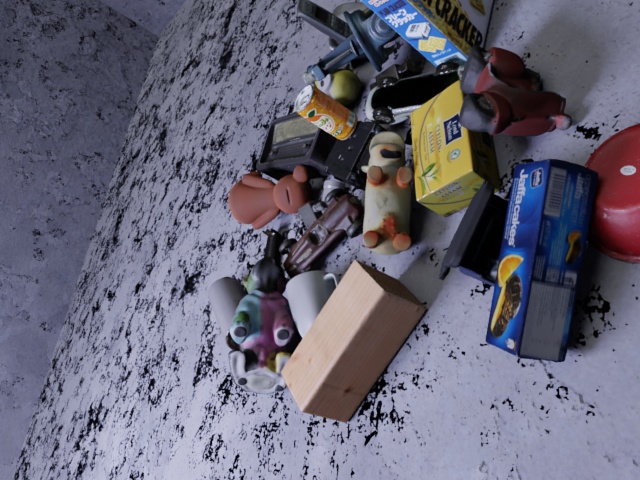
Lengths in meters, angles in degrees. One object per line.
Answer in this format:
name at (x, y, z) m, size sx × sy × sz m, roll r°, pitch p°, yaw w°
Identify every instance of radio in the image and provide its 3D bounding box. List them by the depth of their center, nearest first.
radio at (-0.041, -0.200, 1.142) m, size 0.230 × 0.073 × 0.131 m, roll 1°, pitch 70°, yaw 56°

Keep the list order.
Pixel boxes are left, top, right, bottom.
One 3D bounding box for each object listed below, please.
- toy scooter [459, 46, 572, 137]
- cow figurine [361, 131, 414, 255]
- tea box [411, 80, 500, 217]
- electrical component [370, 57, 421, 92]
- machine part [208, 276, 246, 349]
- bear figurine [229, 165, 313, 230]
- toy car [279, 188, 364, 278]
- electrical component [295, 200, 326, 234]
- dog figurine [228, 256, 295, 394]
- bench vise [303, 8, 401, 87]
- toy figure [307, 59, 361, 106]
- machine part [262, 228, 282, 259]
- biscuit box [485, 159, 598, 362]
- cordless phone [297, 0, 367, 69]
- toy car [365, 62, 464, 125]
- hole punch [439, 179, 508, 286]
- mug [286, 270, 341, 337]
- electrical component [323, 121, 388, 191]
toy scooter at (0.251, -0.185, 0.693) m, size 0.184 × 0.135 × 0.075 m, roll -73°, pitch -7°, yaw -45°
cow figurine at (0.105, -0.072, 0.824) m, size 0.127 × 0.086 × 0.195 m, roll 64°, pitch -152°, yaw -80°
tea box at (0.190, -0.130, 0.770) m, size 0.098 × 0.068 × 0.170 m, roll -32°, pitch 44°, yaw 41°
electrical component at (0.139, -0.285, 0.976) m, size 0.102 × 0.045 × 0.078 m, roll -30°, pitch 74°, yaw 46°
machine part at (-0.175, 0.147, 1.094) m, size 0.079 × 0.079 × 0.243 m, roll -57°, pitch 32°, yaw 11°
bear figurine at (-0.089, -0.095, 1.124) m, size 0.196 × 0.120 × 0.132 m, roll -12°, pitch 12°, yaw 23°
toy car at (-0.002, -0.003, 0.948) m, size 0.202 × 0.053 × 0.089 m, roll -44°, pitch 67°, yaw 26°
electrical component at (-0.011, -0.039, 1.010) m, size 0.094 × 0.021 × 0.063 m, roll -27°, pitch 90°, yaw 53°
dog figurine at (-0.099, 0.140, 0.963) m, size 0.219 × 0.108 × 0.191 m, roll -96°, pitch 9°, yaw -64°
bench vise at (0.074, -0.363, 0.993) m, size 0.241 × 0.128 × 0.224 m, roll -30°, pitch 23°, yaw 17°
toy figure at (0.023, -0.334, 1.136) m, size 0.089 × 0.082 × 0.180 m, roll -29°, pitch 29°, yaw -1°
machine part at (-0.107, 0.043, 1.107) m, size 0.084 × 0.039 × 0.139 m, roll -33°, pitch 45°, yaw 52°
biscuit box at (0.229, 0.020, 0.562) m, size 0.063 × 0.059 × 0.202 m, roll -168°, pitch 88°, yaw -76°
cordless phone at (0.031, -0.459, 1.114) m, size 0.089 × 0.184 × 0.146 m, roll -30°, pitch 46°, yaw 48°
toy car at (0.160, -0.236, 0.882) m, size 0.202 × 0.056 × 0.073 m, roll 1°, pitch 76°, yaw 43°
hole punch at (0.210, -0.001, 0.650) m, size 0.116 × 0.092 × 0.142 m, roll -6°, pitch -62°, yaw -84°
mug at (0.002, 0.109, 0.874) m, size 0.109 × 0.080 × 0.107 m, roll -34°, pitch 54°, yaw 32°
electrical component at (0.074, -0.153, 0.962) m, size 0.134 × 0.058 × 0.115 m, roll 28°, pitch 94°, yaw 58°
